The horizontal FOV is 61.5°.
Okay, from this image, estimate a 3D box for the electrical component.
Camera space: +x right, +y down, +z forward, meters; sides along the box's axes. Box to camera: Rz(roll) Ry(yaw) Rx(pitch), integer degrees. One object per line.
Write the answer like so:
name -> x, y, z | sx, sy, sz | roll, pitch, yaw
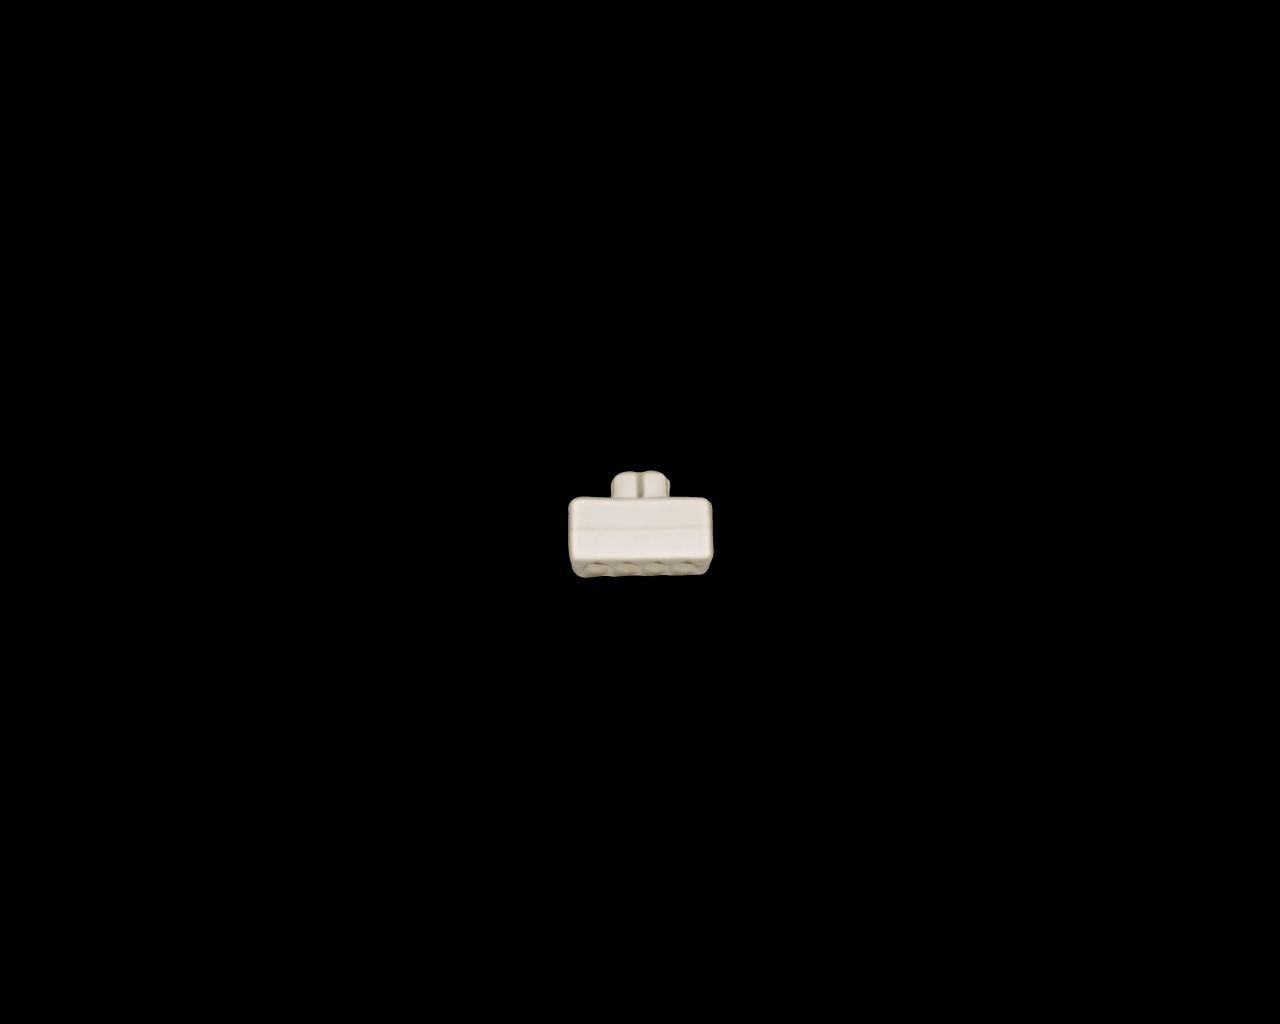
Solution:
electrical component -> 0.001, -0.003, 0.650 | 0.083, 0.076, 0.047 | 0, -13, 0
